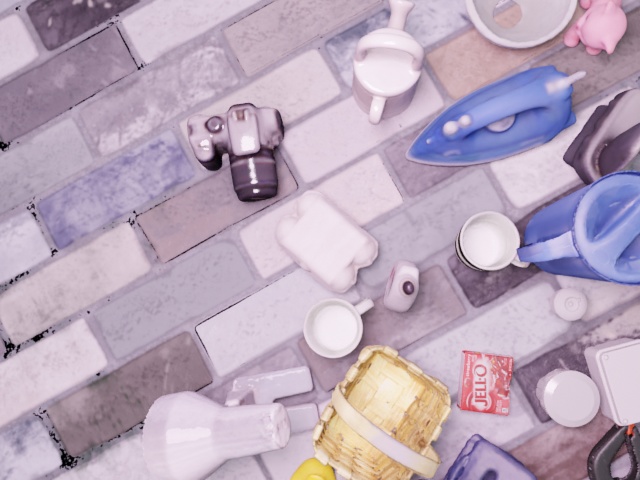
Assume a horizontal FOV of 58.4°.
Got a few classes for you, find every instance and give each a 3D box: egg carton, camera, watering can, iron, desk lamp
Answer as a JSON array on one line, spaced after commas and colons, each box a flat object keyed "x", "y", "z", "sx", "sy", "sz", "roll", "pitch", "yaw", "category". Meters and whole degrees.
[{"x": 0.008, "y": 0.003, "z": 0.869, "sx": 0.150, "sy": 0.069, "sz": 0.107, "roll": 40, "pitch": 89, "yaw": 4, "category": "egg carton"}, {"x": -0.122, "y": -0.128, "z": 0.867, "sx": 0.143, "sy": 0.101, "sz": 0.137, "roll": -9, "pitch": 86, "yaw": 2, "category": "camera"}, {"x": 0.096, "y": -0.258, "z": 0.820, "sx": 0.101, "sy": 0.194, "sz": 0.173, "roll": -9, "pitch": 86, "yaw": 2, "category": "watering can"}, {"x": 0.252, "y": -0.179, "z": 0.836, "sx": 0.258, "sy": 0.141, "sz": 0.119, "roll": -22, "pitch": 86, "yaw": 1, "category": "iron"}, {"x": -0.111, "y": 0.247, "z": 0.786, "sx": 0.203, "sy": 0.213, "sz": 0.118, "roll": -12, "pitch": 86, "yaw": 2, "category": "desk lamp"}]

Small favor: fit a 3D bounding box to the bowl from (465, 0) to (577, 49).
[{"x": 0.299, "y": -0.365, "z": 0.880, "sx": 0.167, "sy": 0.075, "sz": 0.167, "roll": 0, "pitch": 86, "yaw": 2, "category": "bowl"}]

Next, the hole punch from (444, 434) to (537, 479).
[{"x": 0.241, "y": 0.353, "z": 0.827, "sx": 0.101, "sy": 0.091, "sz": 0.109, "roll": 33, "pitch": 88, "yaw": 4, "category": "hole punch"}]

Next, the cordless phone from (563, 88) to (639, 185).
[{"x": 0.437, "y": -0.150, "z": 0.805, "sx": 0.094, "sy": 0.185, "sz": 0.148, "roll": 31, "pitch": 88, "yaw": 4, "category": "cordless phone"}]

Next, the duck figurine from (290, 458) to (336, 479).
[{"x": -0.014, "y": 0.382, "z": 0.837, "sx": 0.077, "sy": 0.086, "sz": 0.105, "roll": 14, "pitch": 87, "yaw": 3, "category": "duck figurine"}]

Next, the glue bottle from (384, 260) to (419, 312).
[{"x": 0.118, "y": 0.065, "z": 0.809, "sx": 0.037, "sy": 0.173, "sz": 0.078, "roll": 12, "pitch": 87, "yaw": 3, "category": "glue bottle"}]

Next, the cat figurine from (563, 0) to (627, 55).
[{"x": 0.422, "y": -0.333, "z": 0.851, "sx": 0.067, "sy": 0.118, "sz": 0.128, "roll": 23, "pitch": 87, "yaw": 4, "category": "cat figurine"}]
